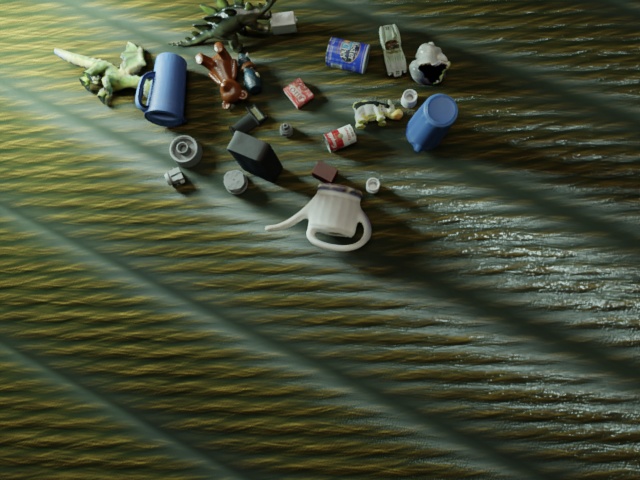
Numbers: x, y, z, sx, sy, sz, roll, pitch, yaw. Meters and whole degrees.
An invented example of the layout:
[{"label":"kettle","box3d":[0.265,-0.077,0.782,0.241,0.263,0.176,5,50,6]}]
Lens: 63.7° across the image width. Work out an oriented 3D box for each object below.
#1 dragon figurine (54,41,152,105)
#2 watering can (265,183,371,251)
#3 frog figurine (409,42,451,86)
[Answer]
[{"label":"dragon figurine","box3d":[-0.753,-0.637,1.888,0.412,0.120,0.246,42,67,9]},{"label":"watering can","box3d":[0.005,-0.086,1.706,0.348,0.103,0.227,12,78,5]},{"label":"frog figurine","box3d":[0.379,-0.622,1.818,0.137,0.120,0.163,-20,43,8]}]
